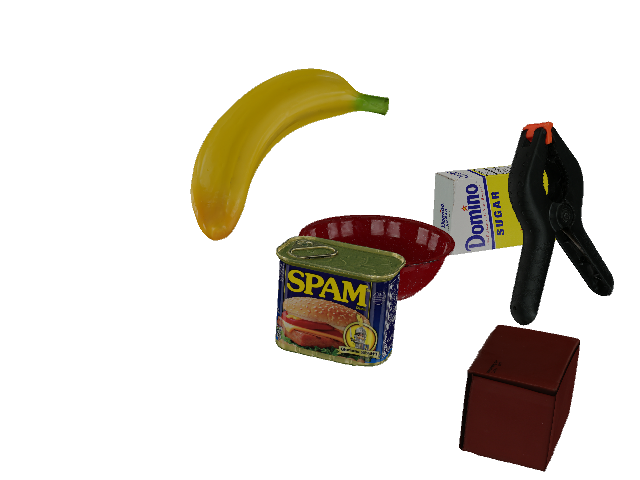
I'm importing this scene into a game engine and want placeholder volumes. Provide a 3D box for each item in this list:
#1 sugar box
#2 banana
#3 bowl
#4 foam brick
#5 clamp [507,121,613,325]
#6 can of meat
[{"bbox_3d":[0.218,-0.040,1.257,0.176,0.093,0.048,-9,20,-26],"label":"sugar box"},{"bbox_3d":[-0.031,-0.067,0.677,0.070,0.037,0.197,24,43,24],"label":"banana"},{"bbox_3d":[0.057,0.022,1.104,0.162,0.055,0.162,2,18,-1],"label":"bowl"},{"bbox_3d":[0.118,0.090,0.631,0.053,0.051,0.078,10,21,21],"label":"foam brick"},{"bbox_3d":[0.193,-0.012,0.919,0.120,0.171,0.039,-26,11,-39],"label":"clamp"},{"bbox_3d":[0.013,0.050,0.871,0.102,0.084,0.057,11,22,18],"label":"can of meat"}]
